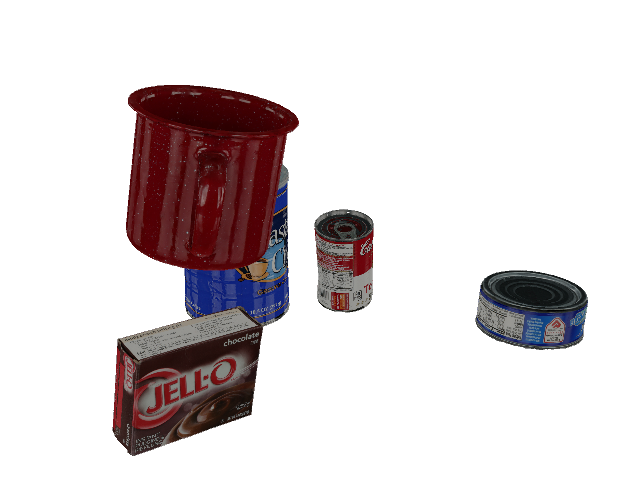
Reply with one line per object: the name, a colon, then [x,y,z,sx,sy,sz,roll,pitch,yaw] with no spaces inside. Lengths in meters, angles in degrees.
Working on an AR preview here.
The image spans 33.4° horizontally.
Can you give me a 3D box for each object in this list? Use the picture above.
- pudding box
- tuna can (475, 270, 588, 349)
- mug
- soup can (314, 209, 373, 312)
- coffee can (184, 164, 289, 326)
pudding box: [-0.103,0.107,0.826,0.113,0.090,0.039,-16,39,-36]
tuna can: [0.168,0.054,0.847,0.086,0.034,0.086,3,19,-1]
mug: [-0.062,-0.030,0.581,0.093,0.081,0.117,5,21,-12]
soup can: [0.028,0.025,1.243,0.068,0.102,0.068,-1,31,0]
coffee can: [-0.081,0.000,1.021,0.103,0.140,0.103,0,23,0]
